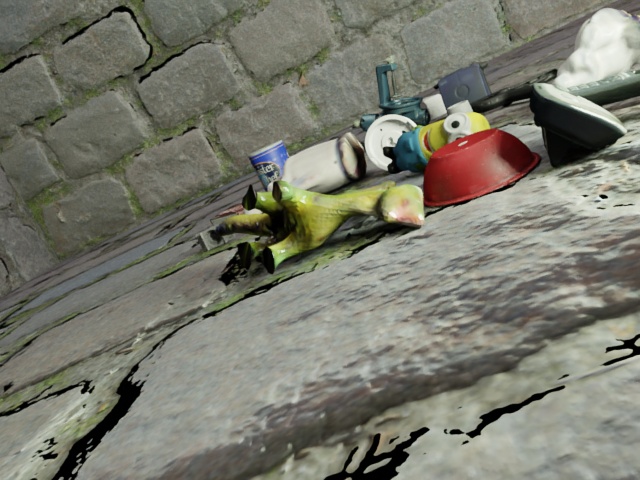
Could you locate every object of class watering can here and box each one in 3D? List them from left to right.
[{"bbox_3d":[-0.018,-0.134,1.088,0.223,0.103,0.353,-19,16,21],"label":"watering can"}]

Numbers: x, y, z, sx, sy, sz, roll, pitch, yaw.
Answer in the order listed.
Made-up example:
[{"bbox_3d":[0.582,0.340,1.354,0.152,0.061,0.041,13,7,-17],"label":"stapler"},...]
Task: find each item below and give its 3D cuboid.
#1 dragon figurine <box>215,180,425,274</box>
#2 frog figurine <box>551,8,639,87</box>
[{"bbox_3d":[0.002,-0.039,0.768,0.244,0.121,0.410,-12,8,-26],"label":"dragon figurine"},{"bbox_3d":[0.442,-0.292,0.843,0.158,0.125,0.136,-30,-23,20],"label":"frog figurine"}]
